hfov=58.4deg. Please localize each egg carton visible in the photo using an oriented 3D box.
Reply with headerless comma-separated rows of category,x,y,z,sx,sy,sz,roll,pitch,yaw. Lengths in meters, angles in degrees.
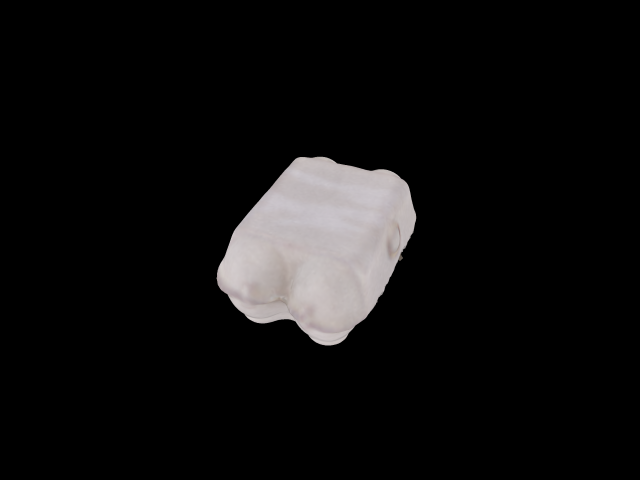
egg carton,0.004,0.001,0.400,0.107,0.069,0.150,14,42,17
